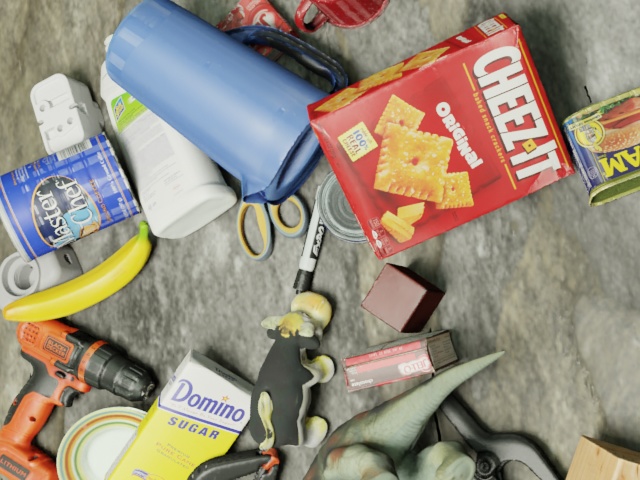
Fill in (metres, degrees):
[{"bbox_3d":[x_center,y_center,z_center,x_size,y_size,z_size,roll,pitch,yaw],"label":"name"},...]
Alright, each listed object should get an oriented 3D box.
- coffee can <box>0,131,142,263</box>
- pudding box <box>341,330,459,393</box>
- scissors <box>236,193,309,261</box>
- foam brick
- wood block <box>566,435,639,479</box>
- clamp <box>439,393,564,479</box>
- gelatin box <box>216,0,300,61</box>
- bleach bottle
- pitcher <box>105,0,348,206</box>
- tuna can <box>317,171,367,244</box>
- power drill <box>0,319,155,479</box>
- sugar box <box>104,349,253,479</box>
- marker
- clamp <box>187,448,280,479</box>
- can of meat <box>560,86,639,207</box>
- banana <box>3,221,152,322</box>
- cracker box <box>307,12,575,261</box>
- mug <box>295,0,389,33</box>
[{"bbox_3d":[-0.286,-0.049,1.201,0.140,0.103,0.103,-24,74,-9],"label":"coffee can"},{"bbox_3d":[0.081,0.119,1.059,0.090,0.113,0.039,-15,87,19],"label":"pudding box"},{"bbox_3d":[-0.062,-0.078,1.189,0.096,0.016,0.202,-8,82,23],"label":"scissors"},{"bbox_3d":[0.085,0.060,1.084,0.051,0.078,0.053,34,96,19],"label":"foam brick"},{"bbox_3d":[0.258,0.295,0.968,0.090,0.090,0.206,18,91,-9],"label":"wood block"},{"bbox_3d":[0.159,0.231,1.057,0.172,0.039,0.120,26,100,29],"label":"clamp"},{"bbox_3d":[-0.079,-0.228,1.207,0.089,0.030,0.073,-43,72,12],"label":"gelatin box"},{"bbox_3d":[-0.186,-0.132,1.217,0.103,0.068,0.251,-32,71,24],"label":"bleach bottle"},{"bbox_3d":[-0.098,-0.162,1.138,0.243,0.149,0.145,35,116,11],"label":"pitcher"},{"bbox_3d":[0.040,-0.039,1.126,0.086,0.033,0.086,0,87,7],"label":"tuna can"},{"bbox_3d":[-0.296,0.196,1.229,0.185,0.057,0.187,25,91,21],"label":"power drill"},{"bbox_3d":[-0.149,0.216,1.155,0.093,0.048,0.176,32,100,-11],"label":"sugar box"},{"bbox_3d":[-0.008,0.001,1.158,0.020,0.020,0.121,14,89,22],"label":"marker"},{"bbox_3d":[-0.120,0.304,1.139,0.210,0.036,0.164,-35,107,1],"label":"clamp"},{"bbox_3d":[0.292,-0.091,1.026,0.102,0.057,0.084,-21,73,4],"label":"can of meat"},{"bbox_3d":[-0.266,0.045,1.223,0.198,0.069,0.037,-33,43,3],"label":"banana"},{"bbox_3d":[0.117,-0.097,1.034,0.214,0.072,0.164,-24,112,6],"label":"cracker box"},{"bbox_3d":[0.015,-0.274,1.148,0.117,0.081,0.093,-47,71,10],"label":"mug"}]
